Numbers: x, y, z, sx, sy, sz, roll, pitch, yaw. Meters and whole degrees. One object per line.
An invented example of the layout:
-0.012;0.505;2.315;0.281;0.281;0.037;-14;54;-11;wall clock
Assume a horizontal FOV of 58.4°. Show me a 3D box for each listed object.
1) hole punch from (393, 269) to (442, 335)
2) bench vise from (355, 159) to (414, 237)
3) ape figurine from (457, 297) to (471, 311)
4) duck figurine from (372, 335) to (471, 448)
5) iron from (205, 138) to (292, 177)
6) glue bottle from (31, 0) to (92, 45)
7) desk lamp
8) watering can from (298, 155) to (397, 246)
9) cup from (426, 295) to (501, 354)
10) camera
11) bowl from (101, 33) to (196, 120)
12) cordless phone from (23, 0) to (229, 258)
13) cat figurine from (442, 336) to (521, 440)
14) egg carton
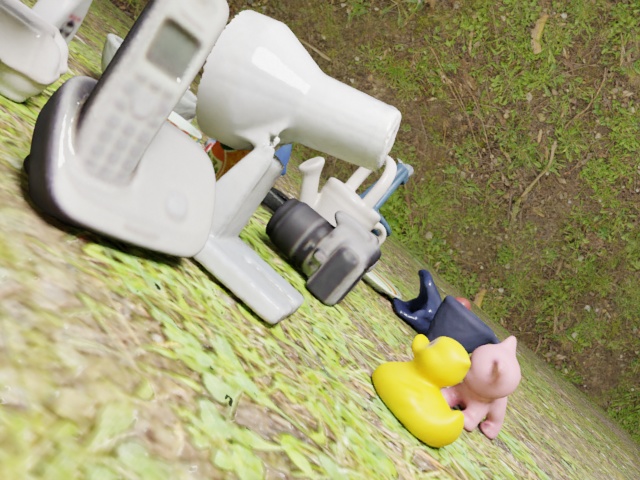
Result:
0.192;0.115;1.016;0.101;0.091;0.108;39;8;-4;hole punch
0.102;-0.060;1.090;0.121;0.219;0.207;40;8;-1;bench vise
0.249;0.147;1.094;0.076;0.092;0.078;40;8;1;ape figurine
0.109;0.135;0.547;0.078;0.086;0.104;33;11;-40;duck figurine
-0.126;-0.213;1.165;0.118;0.141;0.259;42;8;15;iron
-0.285;-0.272;0.649;0.037;0.173;0.078;38;8;-14;glue bottle
-0.042;-0.070;0.524;0.203;0.213;0.118;41;8;5;desk lamp
0.038;-0.054;0.861;0.174;0.194;0.100;32;11;-46;watering can
0.207;0.154;0.858;0.117;0.095;0.092;41;8;9;cup
0.007;0.003;0.749;0.136;0.100;0.143;41;8;8;camera
-0.259;-0.221;0.846;0.167;0.074;0.167;39;8;-6;bowl
-0.106;-0.085;0.413;0.094;0.185;0.148;45;9;32;cordless phone
0.206;0.170;0.687;0.128;0.117;0.067;31;12;-47;cat figurine
-0.302;-0.192;0.512;0.151;0.069;0.107;36;9;-25;egg carton
